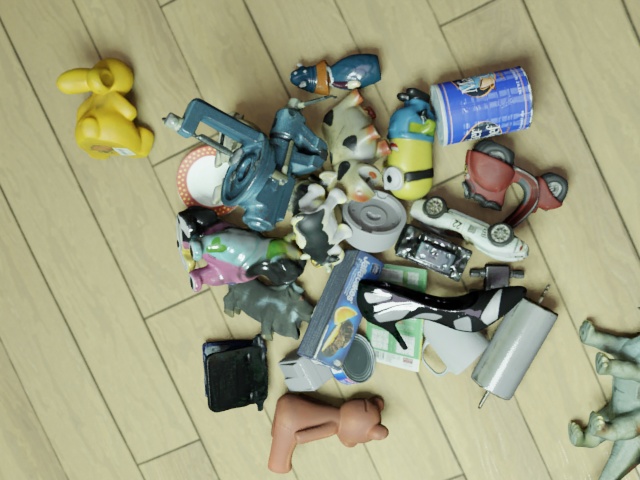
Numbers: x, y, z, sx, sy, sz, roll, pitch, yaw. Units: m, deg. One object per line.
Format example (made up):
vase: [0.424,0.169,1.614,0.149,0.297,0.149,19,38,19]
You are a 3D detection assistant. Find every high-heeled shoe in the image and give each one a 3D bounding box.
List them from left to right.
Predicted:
high-heeled shoe: [0.186,0.083,0.855,0.249,0.086,0.145,-27,101,12]

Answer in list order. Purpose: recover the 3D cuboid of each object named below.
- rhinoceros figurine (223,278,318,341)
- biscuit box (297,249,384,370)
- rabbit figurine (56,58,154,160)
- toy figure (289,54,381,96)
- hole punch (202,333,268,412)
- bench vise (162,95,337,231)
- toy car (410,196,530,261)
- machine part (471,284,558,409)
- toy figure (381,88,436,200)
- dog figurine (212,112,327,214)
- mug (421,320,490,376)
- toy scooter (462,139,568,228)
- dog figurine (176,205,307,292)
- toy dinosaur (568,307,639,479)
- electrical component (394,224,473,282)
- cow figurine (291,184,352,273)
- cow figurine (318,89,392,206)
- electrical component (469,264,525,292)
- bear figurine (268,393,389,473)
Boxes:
rhinoceros figurine: [-0.079,0.119,0.962,0.190,0.073,0.112,23,86,5]
biscuit box: [0.036,0.113,0.908,0.059,0.063,0.202,32,73,-25]
rabbit figurine: [-0.375,-0.239,0.931,0.122,0.162,0.173,2,77,18]
toy figure: [0.026,-0.279,0.918,0.155,0.064,0.057,-8,123,8]
hole punch: [-0.158,0.240,0.978,0.116,0.092,0.142,-4,93,-23]
bench vise: [-0.105,-0.140,0.785,0.240,0.129,0.223,26,82,-30]
toy car: [0.243,-0.016,0.880,0.202,0.073,0.056,27,89,30]
machine part: [0.331,0.182,0.919,0.079,0.079,0.243,27,96,3]
toy figure: [0.155,-0.158,0.906,0.089,0.082,0.180,10,93,5]
dog figurine: [-0.079,-0.126,0.926,0.190,0.121,0.172,5,92,-21]
mug: [0.218,0.175,0.933,0.109,0.080,0.107,-46,75,12]
toy scooter: [0.311,-0.076,0.902,0.184,0.075,0.135,28,98,-2]
dog figurine: [-0.126,0.011,0.931,0.219,0.192,0.108,-5,126,-24]
toy dinosaur: [0.534,0.261,0.891,0.192,0.131,0.404,5,101,6]
electrical component: [0.185,0.019,0.891,0.115,0.134,0.058,22,96,6]
cow figurine: [0.000,-0.001,0.855,0.068,0.167,0.098,20,53,27]
cow figurine: [0.048,-0.142,0.880,0.127,0.085,0.195,-31,50,21]
electrical component: [0.309,0.075,0.939,0.094,0.021,0.063,0,95,5]
bear figurine: [0.014,0.332,0.947,0.196,0.120,0.131,9,113,-8]
